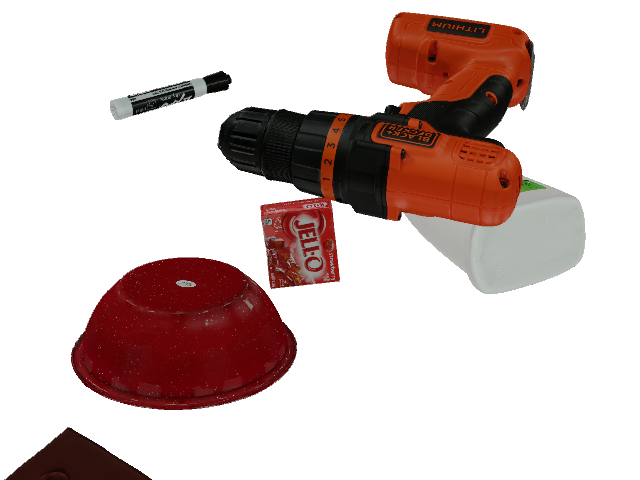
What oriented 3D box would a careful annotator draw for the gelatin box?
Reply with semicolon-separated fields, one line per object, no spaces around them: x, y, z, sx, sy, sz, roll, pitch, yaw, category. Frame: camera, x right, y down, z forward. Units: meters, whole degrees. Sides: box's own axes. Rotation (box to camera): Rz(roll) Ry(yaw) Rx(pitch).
-0.021;0.003;1.091;0.073;0.089;0.030;-6;28;-1;gelatin box

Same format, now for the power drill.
0.050;-0.082;0.678;0.184;0.057;0.187;14;40;16;power drill

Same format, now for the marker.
-0.139;-0.137;1.003;0.120;0.020;0.020;-20;9;-26;marker

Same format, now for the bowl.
-0.097;0.055;0.759;0.162;0.055;0.162;1;23;-1;bowl

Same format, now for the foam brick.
-0.094;0.128;0.450;0.078;0.051;0.052;23;45;30;foam brick

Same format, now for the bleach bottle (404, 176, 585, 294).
0.111;-0.033;0.893;0.102;0.068;0.251;-14;22;-18;bleach bottle
